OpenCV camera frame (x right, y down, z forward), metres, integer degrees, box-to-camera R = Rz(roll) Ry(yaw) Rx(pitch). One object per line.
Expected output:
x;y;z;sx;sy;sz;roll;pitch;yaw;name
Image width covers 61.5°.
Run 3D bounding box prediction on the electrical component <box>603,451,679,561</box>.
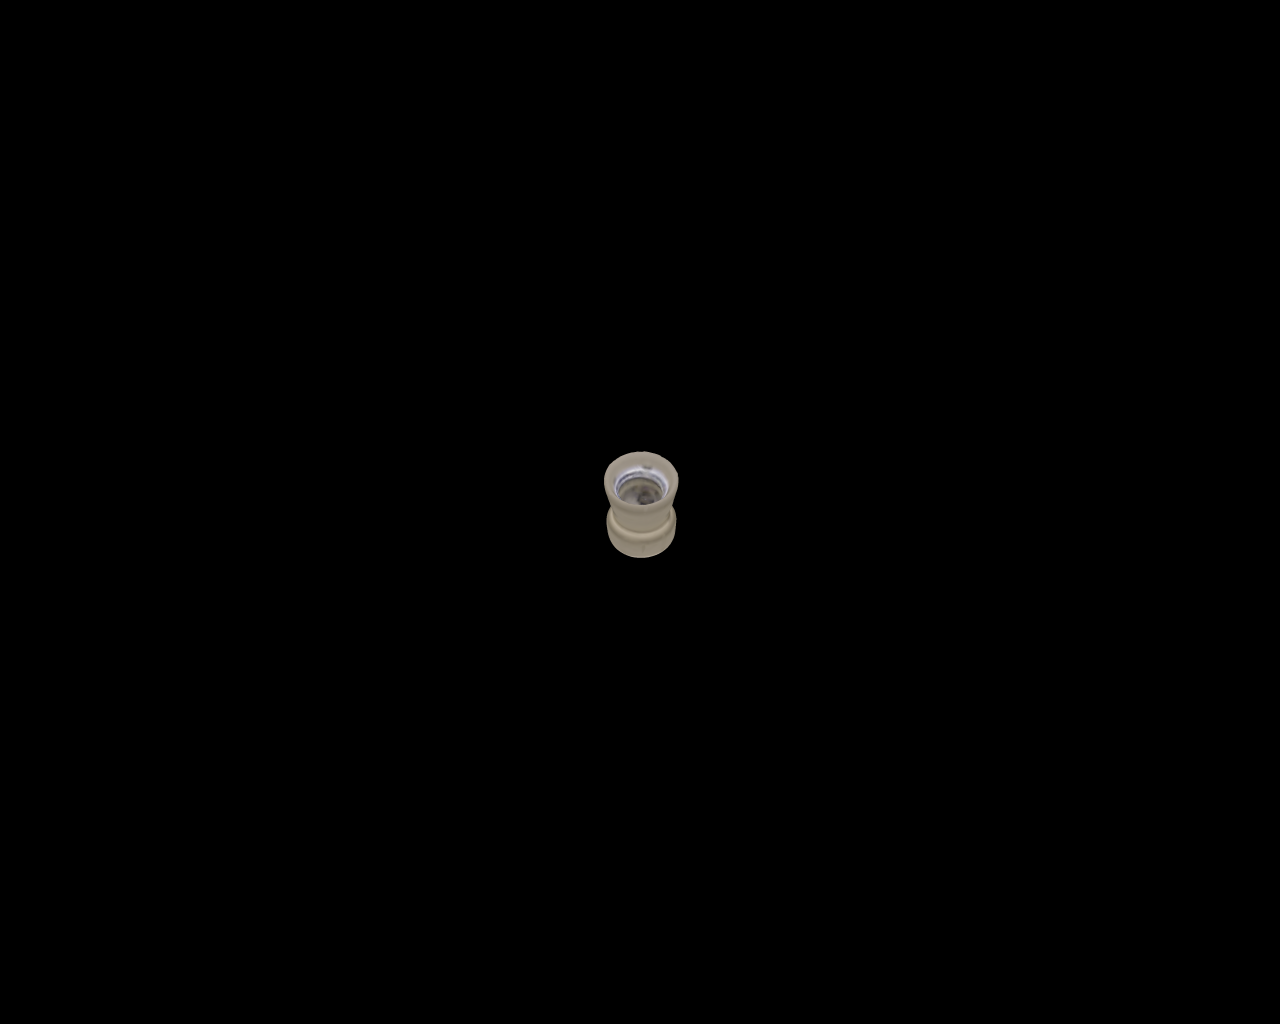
0.001;-0.003;0.650;0.045;0.045;0.055;0;-39;0;electrical component
